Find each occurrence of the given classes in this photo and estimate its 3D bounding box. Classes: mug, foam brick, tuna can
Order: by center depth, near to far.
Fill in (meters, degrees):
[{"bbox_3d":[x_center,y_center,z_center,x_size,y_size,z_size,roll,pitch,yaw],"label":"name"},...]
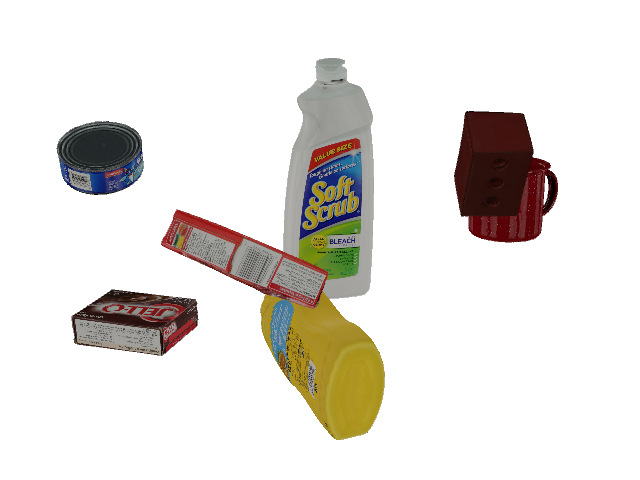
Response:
[{"bbox_3d":[0.148,-0.066,0.922,0.053,0.051,0.078,0,-44,-2],"label":"foam brick"},{"bbox_3d":[-0.225,-0.085,1.094,0.086,0.034,0.086,1,41,-1],"label":"tuna can"},{"bbox_3d":[0.217,-0.048,1.192,0.117,0.081,0.093,-10,19,-30],"label":"mug"}]

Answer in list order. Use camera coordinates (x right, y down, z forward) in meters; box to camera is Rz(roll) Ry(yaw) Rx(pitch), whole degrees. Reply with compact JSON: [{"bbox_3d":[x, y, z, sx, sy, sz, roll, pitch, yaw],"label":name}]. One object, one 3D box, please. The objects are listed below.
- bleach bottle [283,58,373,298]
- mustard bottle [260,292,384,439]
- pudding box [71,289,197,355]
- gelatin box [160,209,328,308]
[{"bbox_3d":[0.004,-0.064,1.112,0.102,0.251,0.068,-2,24,-2],"label":"bleach bottle"},{"bbox_3d":[-0.009,0.093,0.973,0.058,0.096,0.192,-10,26,-23],"label":"mustard bottle"},{"bbox_3d":[-0.206,0.090,1.190,0.114,0.039,0.090,3,17,19],"label":"pudding box"},{"bbox_3d":[-0.049,0.013,0.711,0.073,0.030,0.089,21,-3,43],"label":"gelatin box"}]
